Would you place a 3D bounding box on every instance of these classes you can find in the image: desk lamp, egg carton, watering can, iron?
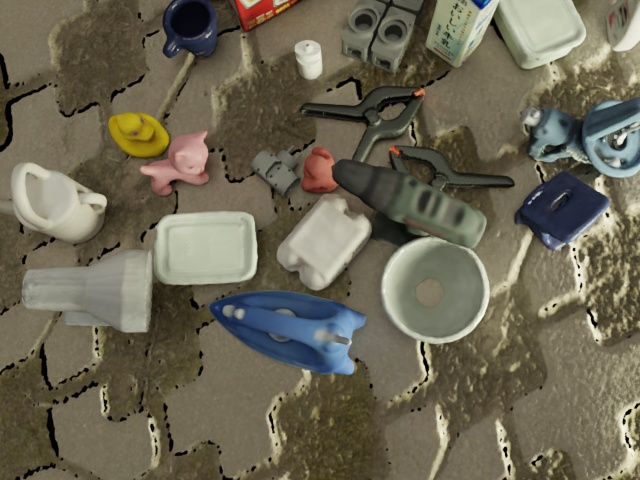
[{"bbox_3d":[-0.327,0.081,0.858,0.203,0.213,0.118,-1,79,2],"label":"desk lamp"},{"bbox_3d":[0.009,0.003,0.932,0.107,0.069,0.150,38,83,8],"label":"egg carton"},{"bbox_3d":[-0.432,-0.056,0.897,0.173,0.194,0.101,-27,79,-2],"label":"watering can"},{"bbox_3d":[-0.064,0.129,0.875,0.258,0.141,0.119,13,80,5],"label":"iron"}]

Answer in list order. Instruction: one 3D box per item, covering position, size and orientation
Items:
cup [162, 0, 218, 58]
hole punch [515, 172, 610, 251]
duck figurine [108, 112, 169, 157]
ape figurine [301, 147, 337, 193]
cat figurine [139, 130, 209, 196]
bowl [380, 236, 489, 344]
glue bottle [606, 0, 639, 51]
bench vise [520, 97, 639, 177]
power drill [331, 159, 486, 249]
[{"bbox_3d":[-0.223,-0.350,0.993,0.091,0.095,0.118,32,83,8],"label":"cup"},{"bbox_3d":[0.383,-0.049,0.914,0.109,0.091,0.101,-42,81,-5],"label":"hole punch"},{"bbox_3d":[-0.317,-0.189,0.972,0.104,0.086,0.077,23,81,7],"label":"duck figurine"},{"bbox_3d":[-0.004,-0.116,0.943,0.076,0.092,0.078,37,83,9],"label":"ape figurine"},{"bbox_3d":[-0.234,-0.130,0.942,0.128,0.118,0.067,-19,79,-1],"label":"cat figurine"},{"bbox_3d":[0.177,0.081,0.908,0.167,0.075,0.167,0,80,2],"label":"bowl"},{"bbox_3d":[0.520,-0.382,0.928,0.037,0.173,0.078,-8,79,1],"label":"glue bottle"},{"bbox_3d":[0.419,-0.160,0.868,0.207,0.220,0.121,0,79,3],"label":"bench vise"},{"bbox_3d":[0.126,-0.042,0.864,0.229,0.208,0.076,20,81,6],"label":"power drill"}]
